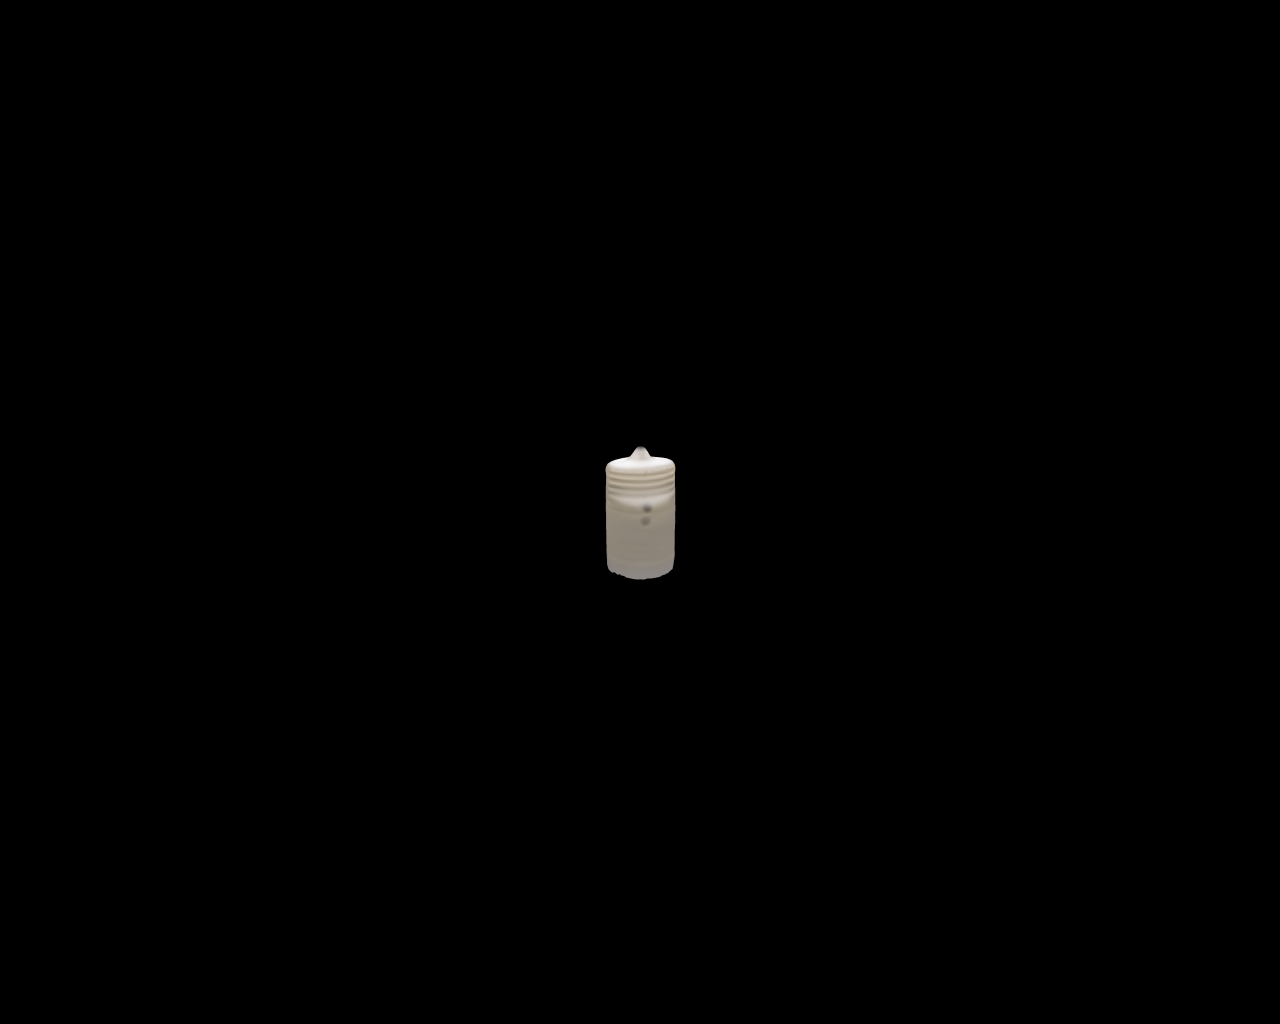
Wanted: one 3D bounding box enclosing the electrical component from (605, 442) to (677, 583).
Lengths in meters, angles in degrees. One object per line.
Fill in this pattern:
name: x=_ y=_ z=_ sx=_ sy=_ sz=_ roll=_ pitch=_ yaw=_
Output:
electrical component: x=0.001 y=-0.003 z=0.650 sx=0.043 sy=0.080 sz=0.043 roll=0 pitch=20 yaw=0
